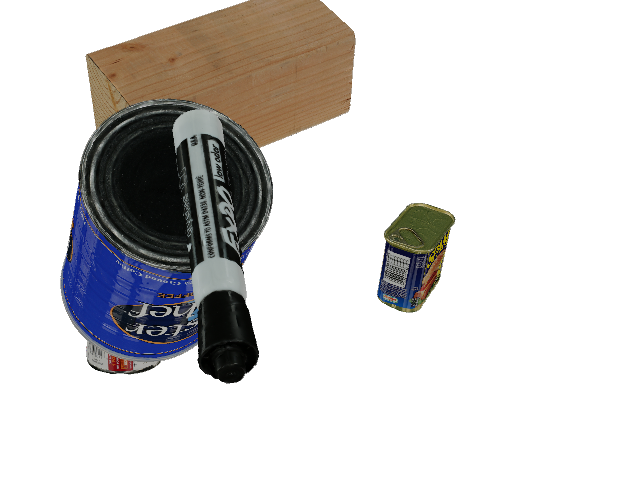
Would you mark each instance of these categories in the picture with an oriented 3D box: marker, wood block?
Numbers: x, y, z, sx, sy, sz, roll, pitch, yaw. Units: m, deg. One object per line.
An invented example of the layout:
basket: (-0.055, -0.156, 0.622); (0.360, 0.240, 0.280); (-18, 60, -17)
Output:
marker: (-0.037, -0.001, 0.364); (0.020, 0.020, 0.121); (0, 44, -13)
wood block: (-0.081, -0.132, 0.905); (0.205, 0.091, 0.090); (-24, 52, -24)

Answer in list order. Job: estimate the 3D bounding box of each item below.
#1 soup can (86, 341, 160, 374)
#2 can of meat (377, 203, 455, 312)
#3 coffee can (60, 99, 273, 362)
soup can: (-0.168, 0.055, 0.911); (0.068, 0.102, 0.068); (2, 20, -1)
can of meat: (0.104, 0.019, 1.181); (0.057, 0.084, 0.102); (19, 33, 18)
coffee can: (-0.093, -0.001, 0.615); (0.102, 0.103, 0.140); (0, -25, -18)
